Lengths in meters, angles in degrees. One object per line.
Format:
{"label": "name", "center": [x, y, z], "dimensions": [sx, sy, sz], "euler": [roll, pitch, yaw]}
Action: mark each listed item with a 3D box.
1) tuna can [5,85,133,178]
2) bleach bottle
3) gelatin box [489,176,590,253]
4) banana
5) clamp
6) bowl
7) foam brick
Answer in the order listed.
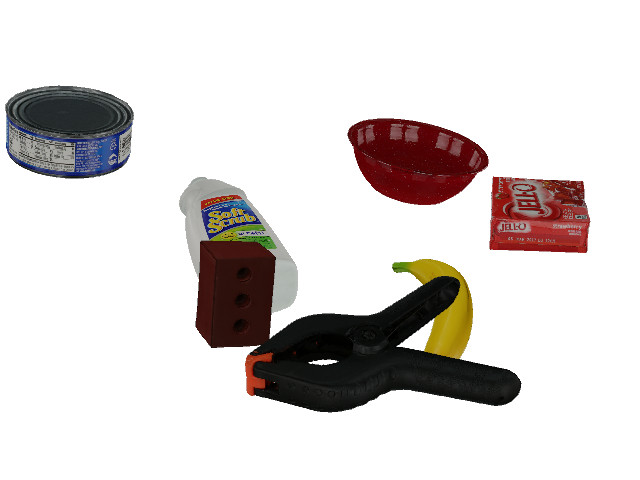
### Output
{"label": "tuna can", "center": [-0.173, -0.075, 0.736], "dimensions": [0.086, 0.034, 0.086], "euler": [7, 28, -4]}
{"label": "bleach bottle", "center": [-0.109, -0.006, 1.177], "dimensions": [0.102, 0.068, 0.251], "euler": [-8, 30, -19]}
{"label": "gelatin box", "center": [0.170, -0.021, 0.833], "dimensions": [0.073, 0.030, 0.089], "euler": [3, 24, 9]}
{"label": "banana", "center": [0.121, 0.071, 1.078], "dimensions": [0.070, 0.037, 0.198], "euler": [-29, 28, 11]}
{"label": "clamp", "center": [0.035, 0.068, 0.701], "dimensions": [0.171, 0.039, 0.120], "euler": [-1, 29, -6]}
{"label": "bowl", "center": [0.105, -0.084, 1.209], "dimensions": [0.162, 0.055, 0.162], "euler": [9, 27, -5]}
{"label": "foam brick", "center": [-0.071, 0.043, 0.886], "dimensions": [0.053, 0.078, 0.051], "euler": [-1, 15, -21]}
